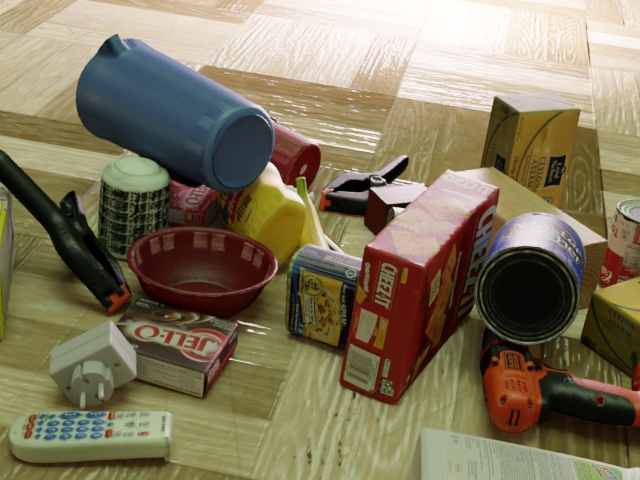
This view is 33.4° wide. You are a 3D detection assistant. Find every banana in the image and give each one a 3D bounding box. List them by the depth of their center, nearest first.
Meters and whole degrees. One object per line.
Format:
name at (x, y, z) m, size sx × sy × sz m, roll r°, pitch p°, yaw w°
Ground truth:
banana at (-0.005, 0.012, 1.226) m, size 0.037 × 0.069 × 0.198 m, roll -18°, pitch 43°, yaw -3°

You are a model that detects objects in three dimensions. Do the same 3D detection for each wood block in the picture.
wood block at (0.232, -0.001, 1.274) m, size 0.090 × 0.091 × 0.206 m, roll -10°, pitch 32°, yaw -30°

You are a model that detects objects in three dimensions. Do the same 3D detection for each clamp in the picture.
clamp at (-0.275, -0.009, 1.156) m, size 0.210 × 0.036 × 0.164 m, roll 51°, pitch 6°, yaw 31°
clamp at (0.074, -0.073, 1.427) m, size 0.171 × 0.039 × 0.120 m, roll -4°, pitch 29°, yaw -18°

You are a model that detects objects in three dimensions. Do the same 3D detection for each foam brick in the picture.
foam brick at (0.103, -0.036, 1.351) m, size 0.078 × 0.053 × 0.051 m, roll -7°, pitch 31°, yaw -22°

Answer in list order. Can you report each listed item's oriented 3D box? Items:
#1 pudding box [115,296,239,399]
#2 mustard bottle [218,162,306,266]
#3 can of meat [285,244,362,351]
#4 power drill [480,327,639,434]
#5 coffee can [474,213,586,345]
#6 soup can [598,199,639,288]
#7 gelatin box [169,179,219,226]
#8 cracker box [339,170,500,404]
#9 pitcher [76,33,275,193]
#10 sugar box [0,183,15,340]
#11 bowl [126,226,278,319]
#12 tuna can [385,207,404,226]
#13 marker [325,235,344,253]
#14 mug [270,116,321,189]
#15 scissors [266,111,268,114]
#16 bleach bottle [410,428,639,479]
pudding box at (-0.148, 0.105, 1.053) m, size 0.113 × 0.039 × 0.090 m, roll 13°, pitch 29°, yaw 11°
mustard bottle at (-0.081, -0.047, 1.286) m, size 0.058 × 0.096 × 0.192 m, roll 16°, pitch 20°, yaw -29°
can of meat at (0.013, 0.061, 1.104) m, size 0.084 × 0.102 × 0.057 m, roll 16°, pitch 30°, yaw 21°
power drill at (0.252, 0.139, 1.058) m, size 0.187 × 0.057 × 0.184 m, roll 6°, pitch 25°, yaw 3°
coffee can at (0.218, 0.037, 1.097) m, size 0.103 × 0.103 × 0.140 m, roll 13°, pitch 18°, yaw 12°
soup can at (0.375, 0.011, 1.270) m, size 0.068 × 0.102 × 0.068 m, roll 5°, pitch 29°, yaw -3°
gelatin box at (-0.164, -0.047, 1.339) m, size 0.073 × 0.030 × 0.089 m, roll 12°, pitch 29°, yaw 10°
cracker box at (0.106, 0.044, 1.087) m, size 0.072 × 0.164 × 0.213 m, roll 21°, pitch 32°, yaw 21°
pitcher at (-0.168, -0.137, 1.275) m, size 0.243 × 0.145 × 0.149 m, roll 29°, pitch 8°, yaw 37°
sugar box at (-0.347, 0.019, 1.113) m, size 0.048 × 0.093 × 0.176 m, roll -2°, pitch 29°, yaw -13°
bowl at (-0.128, 0.043, 1.150) m, size 0.162 × 0.055 × 0.162 m, roll 6°, pitch 26°, yaw -3°
tuna can at (0.095, 0.005, 1.238) m, size 0.033 × 0.086 × 0.086 m, roll 6°, pitch 28°, yaw -4°
marker at (0.031, 0.028, 1.252) m, size 0.020 × 0.020 × 0.121 m, roll -11°, pitch 33°, yaw -29°
mug at (-0.046, -0.108, 1.425) m, size 0.082 × 0.093 × 0.117 m, roll 27°, pitch 19°, yaw 25°
scissors at (-0.143, -0.132, 1.412) m, size 0.096 × 0.016 × 0.202 m, roll -28°, pitch 6°, yaw -23°
bleach bottle at (0.202, 0.222, 0.888) m, size 0.251 × 0.068 × 0.102 m, roll 9°, pitch 29°, yaw 1°
